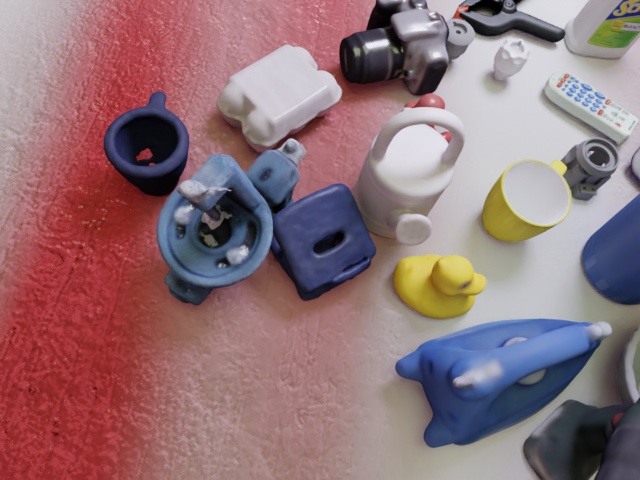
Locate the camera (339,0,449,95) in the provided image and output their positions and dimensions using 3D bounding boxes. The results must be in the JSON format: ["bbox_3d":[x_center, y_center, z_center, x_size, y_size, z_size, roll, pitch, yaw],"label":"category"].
[{"bbox_3d":[0.095,-0.276,0.785,0.137,0.101,0.143,-14,69,-14],"label":"camera"}]

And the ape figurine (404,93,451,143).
[{"bbox_3d":[0.136,-0.153,0.743,0.076,0.092,0.077,-21,71,-16],"label":"ape figurine"}]

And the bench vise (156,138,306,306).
[{"bbox_3d":[-0.095,-0.048,0.594,0.121,0.219,0.207,20,66,1],"label":"bench vise"}]

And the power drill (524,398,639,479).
[{"bbox_3d":[0.288,0.196,0.550,0.230,0.208,0.075,-35,76,-20],"label":"power drill"}]

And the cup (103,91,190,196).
[{"bbox_3d":[-0.195,-0.105,0.672,0.092,0.095,0.118,6,66,-5],"label":"cup"}]

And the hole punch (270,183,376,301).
[{"bbox_3d":[0.006,0.002,0.657,0.109,0.091,0.101,-28,73,-18],"label":"hole punch"}]

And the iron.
[{"bbox_3d":[0.220,0.126,0.608,0.259,0.141,0.118,-17,70,-15],"label":"iron"}]

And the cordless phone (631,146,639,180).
[{"bbox_3d":[0.510,-0.111,0.728,0.094,0.185,0.147,-38,77,-21],"label":"cordless phone"}]

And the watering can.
[{"bbox_3d":[0.103,-0.077,0.649,0.101,0.194,0.172,-15,70,-14],"label":"watering can"}]

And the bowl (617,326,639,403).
[{"bbox_3d":[0.406,0.171,0.652,0.167,0.074,0.167,3,66,-7],"label":"bowl"}]

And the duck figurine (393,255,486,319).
[{"bbox_3d":[0.141,0.044,0.662,0.104,0.086,0.077,19,66,0],"label":"duck figurine"}]

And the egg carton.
[{"bbox_3d":[-0.052,-0.184,0.741,0.150,0.069,0.107,-39,77,-21],"label":"egg carton"}]
